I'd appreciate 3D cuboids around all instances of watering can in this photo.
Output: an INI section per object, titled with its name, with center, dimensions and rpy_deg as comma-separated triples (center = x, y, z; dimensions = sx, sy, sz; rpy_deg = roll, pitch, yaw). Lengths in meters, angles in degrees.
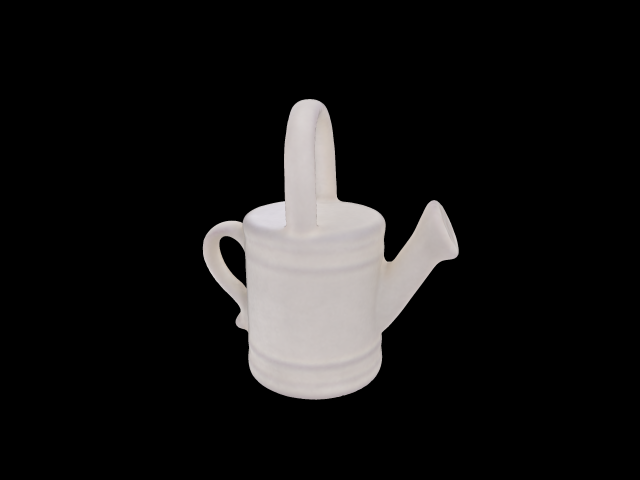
[watering can]
center = 0.004, 0.001, 0.402
dimensions = 0.173, 0.194, 0.100
rpy_deg = -3, 18, -9
